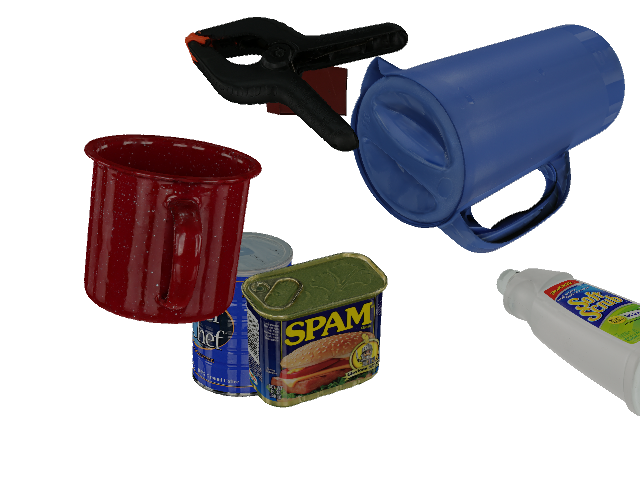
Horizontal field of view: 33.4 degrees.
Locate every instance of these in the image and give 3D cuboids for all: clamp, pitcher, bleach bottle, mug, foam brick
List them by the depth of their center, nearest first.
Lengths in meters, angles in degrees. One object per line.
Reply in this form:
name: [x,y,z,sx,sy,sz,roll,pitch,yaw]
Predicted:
mug: [-0.079,-0.003,0.560,0.093,0.081,0.117,3,17,-20]
clamp: [-0.019,-0.140,0.827,0.172,0.120,0.039,25,-32,20]
pitcher: [0.160,-0.102,0.937,0.242,0.149,0.145,-24,36,-34]
bleach bottle: [0.255,0.082,1.044,0.102,0.068,0.251,-16,24,-25]
foam brick: [-0.015,-0.161,1.145,0.078,0.051,0.053,-2,12,-18]

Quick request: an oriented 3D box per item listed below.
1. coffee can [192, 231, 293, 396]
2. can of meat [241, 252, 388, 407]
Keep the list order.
coffee can: [-0.081,0.074,1.095,0.103,0.140,0.103,2,22,-1]
can of meat: [-0.004,0.065,0.776,0.102,0.084,0.057,-14,34,-22]
